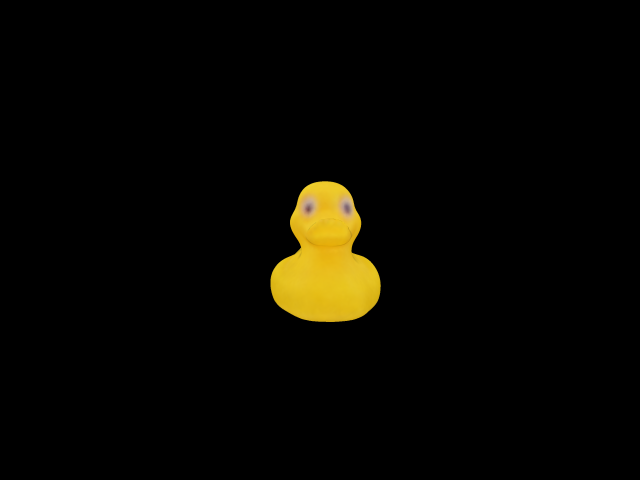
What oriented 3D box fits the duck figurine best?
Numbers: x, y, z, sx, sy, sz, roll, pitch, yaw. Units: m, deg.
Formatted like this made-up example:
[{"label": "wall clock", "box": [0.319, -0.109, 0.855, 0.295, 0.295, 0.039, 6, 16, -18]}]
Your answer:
[{"label": "duck figurine", "box": [0.004, 0.001, 0.400, 0.077, 0.086, 0.104, -1, 11, -3]}]
